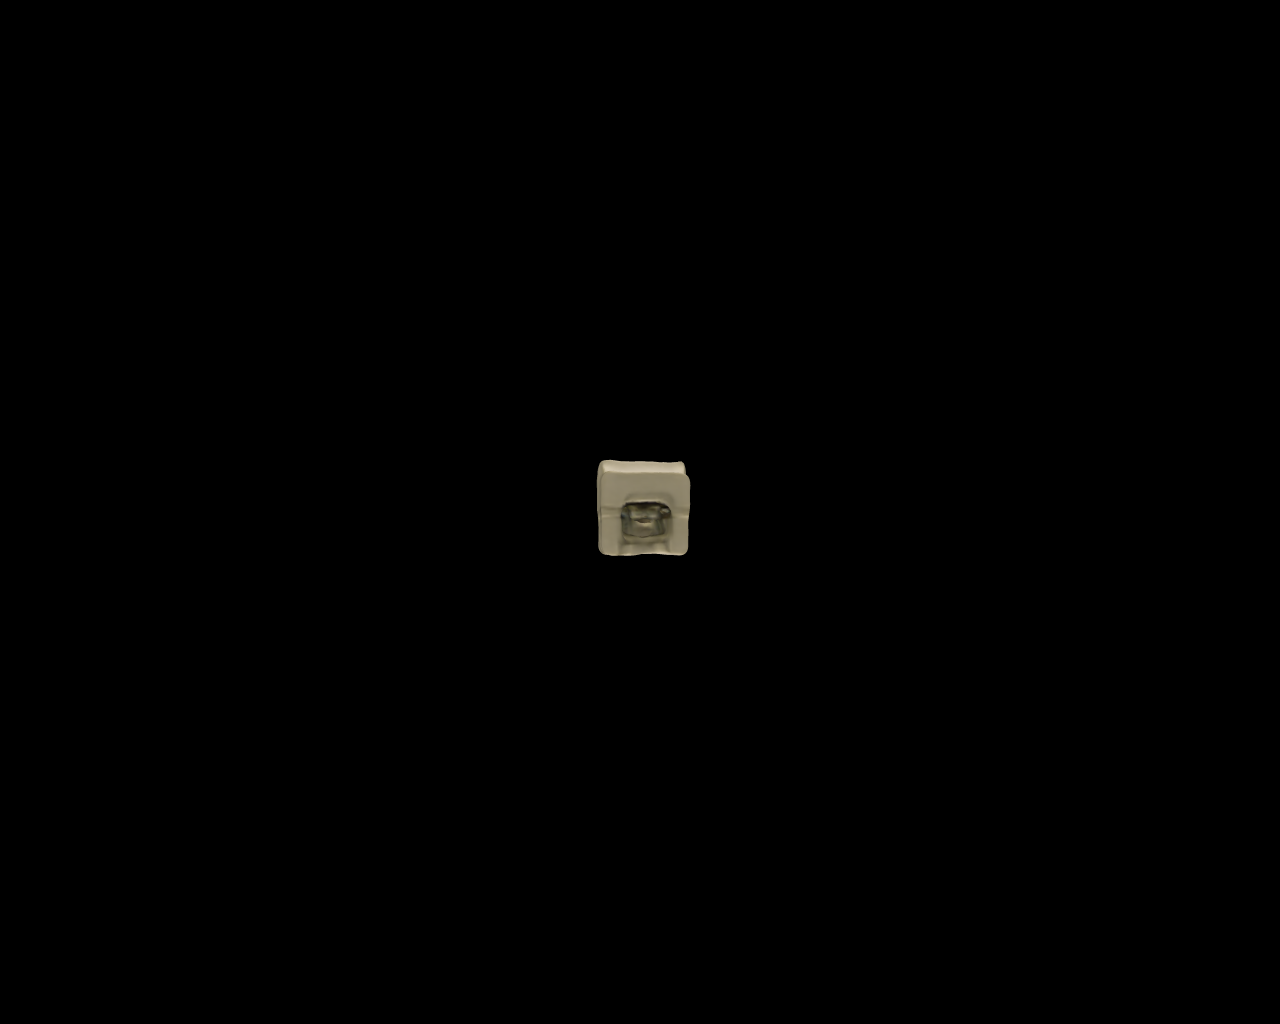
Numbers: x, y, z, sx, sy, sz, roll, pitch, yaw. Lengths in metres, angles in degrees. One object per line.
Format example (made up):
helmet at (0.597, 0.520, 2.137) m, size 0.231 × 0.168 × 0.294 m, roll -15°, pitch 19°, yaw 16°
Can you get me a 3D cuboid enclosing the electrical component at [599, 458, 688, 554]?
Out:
electrical component at (0.001, -0.003, 0.650) m, size 0.050 × 0.055 × 0.089 m, roll 0°, pitch -2°, yaw -4°
